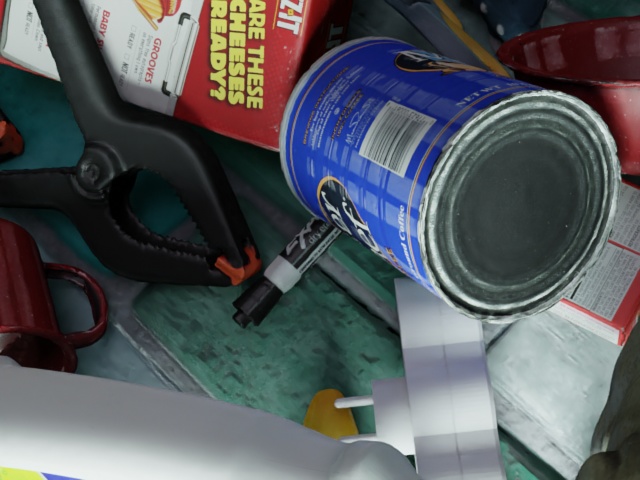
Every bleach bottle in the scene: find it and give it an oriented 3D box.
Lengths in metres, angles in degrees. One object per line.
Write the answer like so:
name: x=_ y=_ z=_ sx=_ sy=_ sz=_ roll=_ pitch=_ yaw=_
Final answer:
bleach bottle: x=-0.054 y=0.106 z=0.468 sx=0.251 sy=0.102 sz=0.068 roll=-1 pitch=37 yaw=30

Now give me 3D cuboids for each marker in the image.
marker: x=-0.004 y=0.001 z=0.580 sx=0.020 sy=0.020 sz=0.121 roll=38 pitch=80 yaw=25

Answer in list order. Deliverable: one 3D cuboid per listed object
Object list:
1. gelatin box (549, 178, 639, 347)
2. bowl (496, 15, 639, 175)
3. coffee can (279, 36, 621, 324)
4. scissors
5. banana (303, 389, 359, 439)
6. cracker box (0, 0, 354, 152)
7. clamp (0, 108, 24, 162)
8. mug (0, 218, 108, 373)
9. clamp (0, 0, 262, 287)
gelatin box: x=0.130 y=0.001 z=0.541 sx=0.089 sy=0.030 sz=0.073 roll=27 pitch=76 yaw=23
bowl: x=0.168 y=-0.070 z=0.522 sx=0.162 sy=0.162 sz=0.055 roll=0 pitch=111 yaw=14
coffee can: x=0.055 y=-0.034 z=0.502 sx=0.102 sy=0.102 sz=0.140 roll=-43 pitch=32 yaw=-7
scissors: x=0.033 y=-0.138 z=0.552 sx=0.016 sy=0.201 sz=0.096 roll=-43 pitch=37 yaw=18
banana: x=-0.023 y=0.166 z=0.501 sx=0.070 sy=0.037 sz=0.197 roll=27 pitch=75 yaw=23
cracker box: x=-0.086 y=-0.159 z=0.602 sx=0.214 sy=0.072 sz=0.164 roll=19 pitch=112 yaw=20
clamp: x=-0.267 y=-0.086 z=0.672 sx=0.171 sy=0.039 sz=0.120 roll=3 pitch=79 yaw=9
mug: x=-0.173 y=0.039 z=0.574 sx=0.117 sy=0.093 sz=0.081 roll=-8 pitch=55 yaw=-22
clamp: x=-0.117 y=-0.050 z=0.587 sx=0.210 sy=0.036 sz=0.165 roll=29 pitch=110 yaw=12
